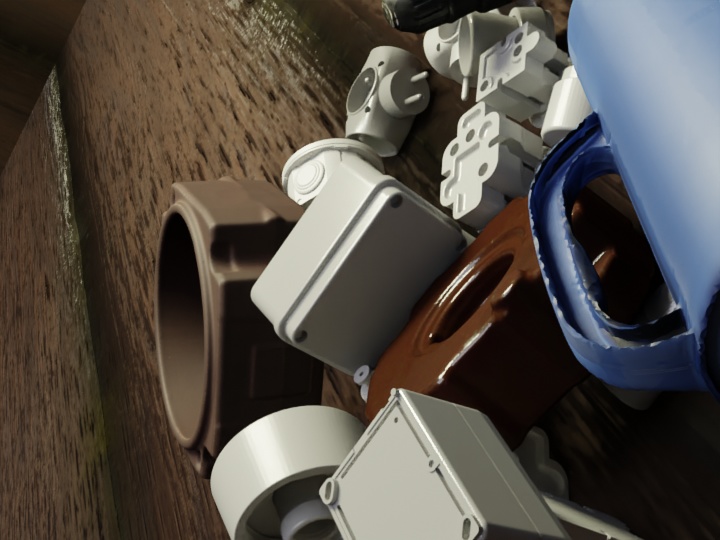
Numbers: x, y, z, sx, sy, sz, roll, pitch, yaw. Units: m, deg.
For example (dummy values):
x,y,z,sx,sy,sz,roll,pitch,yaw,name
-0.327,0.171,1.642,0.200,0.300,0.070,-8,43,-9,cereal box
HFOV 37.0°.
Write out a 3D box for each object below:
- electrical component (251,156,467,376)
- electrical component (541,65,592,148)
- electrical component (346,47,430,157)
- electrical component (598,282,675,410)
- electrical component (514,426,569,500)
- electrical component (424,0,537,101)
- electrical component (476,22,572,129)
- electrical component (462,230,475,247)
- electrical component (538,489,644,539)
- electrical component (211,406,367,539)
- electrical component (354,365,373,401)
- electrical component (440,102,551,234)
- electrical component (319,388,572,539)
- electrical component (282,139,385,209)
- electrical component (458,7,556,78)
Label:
x,y,z,sx,sy,sz,roll,pitch,yaw,name
0.000,0.000,0.644,0.113,0.078,0.057,-55,38,5,electrical component
0.133,-0.102,0.630,0.040,0.040,0.078,-6,64,60,electrical component
0.028,-0.135,0.841,0.079,0.044,0.077,-10,61,59,electrical component
0.144,0.029,0.509,0.065,0.044,0.044,-47,33,25,electrical component
0.068,0.123,0.553,0.057,0.058,0.078,-33,42,43,electrical component
0.083,-0.156,0.759,0.077,0.044,0.079,-28,46,51,electrical component
0.109,-0.117,0.668,0.066,0.055,0.048,-29,45,50,electrical component
0.032,0.009,0.698,0.099,0.064,0.099,-40,37,40,electrical component
0.085,0.133,0.479,0.055,0.089,0.050,-66,27,1,electrical component
-0.034,0.145,0.671,0.108,0.108,0.060,-55,35,22,electrical component
0.026,0.082,0.645,0.040,0.078,0.040,-33,35,26,electrical component
0.088,-0.056,0.656,0.058,0.057,0.078,-34,41,47,electrical component
0.038,0.103,0.425,0.061,0.061,0.096,-56,38,19,electrical component
-0.018,-0.058,0.828,0.080,0.080,0.051,-44,40,37,electrical component
0.096,-0.149,0.704,0.045,0.055,0.045,177,90,-84,electrical component
